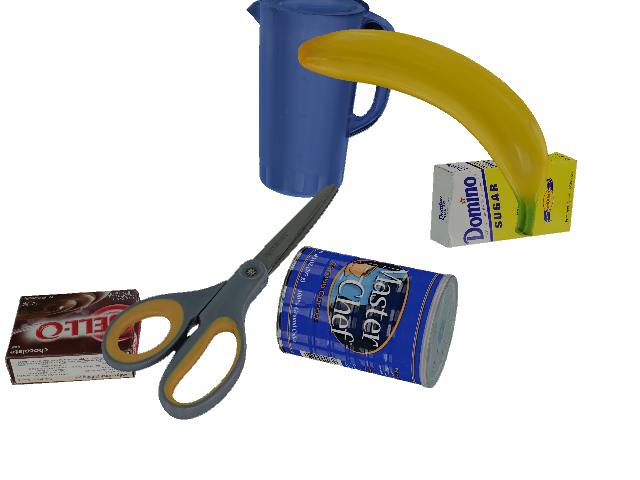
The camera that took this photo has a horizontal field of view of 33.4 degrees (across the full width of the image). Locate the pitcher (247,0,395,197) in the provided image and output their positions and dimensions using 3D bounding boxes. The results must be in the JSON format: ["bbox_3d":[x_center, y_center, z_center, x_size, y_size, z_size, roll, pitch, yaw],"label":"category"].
[{"bbox_3d":[-0.006,-0.180,1.317,0.144,0.243,0.149,-10,29,-28],"label":"pitcher"}]

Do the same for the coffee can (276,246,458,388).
[{"bbox_3d":[0.044,0.068,0.966,0.140,0.103,0.102,11,3,18],"label":"coffee can"}]

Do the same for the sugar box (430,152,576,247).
[{"bbox_3d":[0.216,-0.049,1.258,0.176,0.093,0.048,-9,21,-26],"label":"sugar box"}]

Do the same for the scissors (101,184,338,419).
[{"bbox_3d":[-0.064,0.024,0.666,0.096,0.201,0.016,12,-42,14],"label":"scissors"}]

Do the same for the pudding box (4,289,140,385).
[{"bbox_3d":[-0.222,0.087,0.974,0.113,0.039,0.090,-5,33,-2],"label":"pudding box"}]

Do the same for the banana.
[{"bbox_3d":[0.075,-0.089,0.680,0.198,0.069,0.037,40,-2,17],"label":"banana"}]
